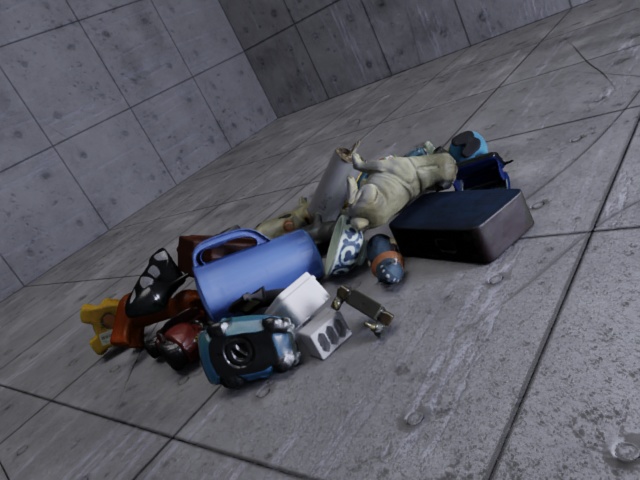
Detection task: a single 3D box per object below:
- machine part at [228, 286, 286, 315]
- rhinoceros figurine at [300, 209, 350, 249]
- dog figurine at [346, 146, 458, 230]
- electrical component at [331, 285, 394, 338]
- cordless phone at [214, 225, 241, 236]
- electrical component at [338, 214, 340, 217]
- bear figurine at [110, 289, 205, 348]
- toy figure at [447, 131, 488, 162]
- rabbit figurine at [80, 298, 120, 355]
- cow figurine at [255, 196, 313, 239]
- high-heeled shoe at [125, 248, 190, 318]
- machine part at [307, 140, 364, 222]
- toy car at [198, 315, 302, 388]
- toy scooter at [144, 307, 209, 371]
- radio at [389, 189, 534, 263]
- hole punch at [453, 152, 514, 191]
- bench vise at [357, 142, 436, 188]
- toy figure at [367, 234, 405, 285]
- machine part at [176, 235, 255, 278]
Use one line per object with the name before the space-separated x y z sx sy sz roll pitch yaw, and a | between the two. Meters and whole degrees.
machine part | -0.094 0.109 0.983 0.139 0.039 0.084 -3 -29 -35
rhinoceros figurine | -0.002 -0.004 1.209 0.190 0.073 0.112 -10 37 35
dog figurine | 0.154 -0.089 0.989 0.191 0.121 0.172 -2 64 19
electrical component | 0.063 0.106 0.823 0.045 0.102 0.078 -58 -12 -6
cordless phone | -0.232 0.055 1.366 0.147 0.088 0.184 -25 31 3
electrical component | 0.040 -0.049 1.326 0.063 0.021 0.094 -21 21 17
bear figurine | -0.335 0.171 1.167 0.196 0.132 0.120 3 -14 1
toy figure | 0.318 -0.180 1.140 0.089 0.082 0.180 -10 -11 11
rabbit figurine | -0.483 0.183 1.298 0.162 0.122 0.173 -30 1 -14
cow figurine | -0.076 -0.038 1.366 0.195 0.085 0.127 -24 26 12
high-heeled shoe | -0.357 0.093 1.122 0.145 0.086 0.249 -35 21 -22
machine part | 0.035 -0.124 1.247 0.243 0.079 0.079 -62 3 29
toy car | -0.108 0.166 0.871 0.162 0.109 0.103 -15 4 8
toy scooter | -0.265 0.186 1.062 0.135 0.075 0.184 -37 17 -29
radio | 0.239 -0.027 0.947 0.131 0.073 0.230 -38 21 -26
hole punch | 0.314 -0.109 1.058 0.142 0.092 0.115 -20 -10 26
bench vise | 0.167 -0.131 1.194 0.224 0.129 0.240 -28 1 21
toy figure | 0.119 0.037 0.960 0.058 0.064 0.154 10 24 -9
machine part | -0.209 0.039 1.210 0.201 0.087 0.202 2 3 -28
